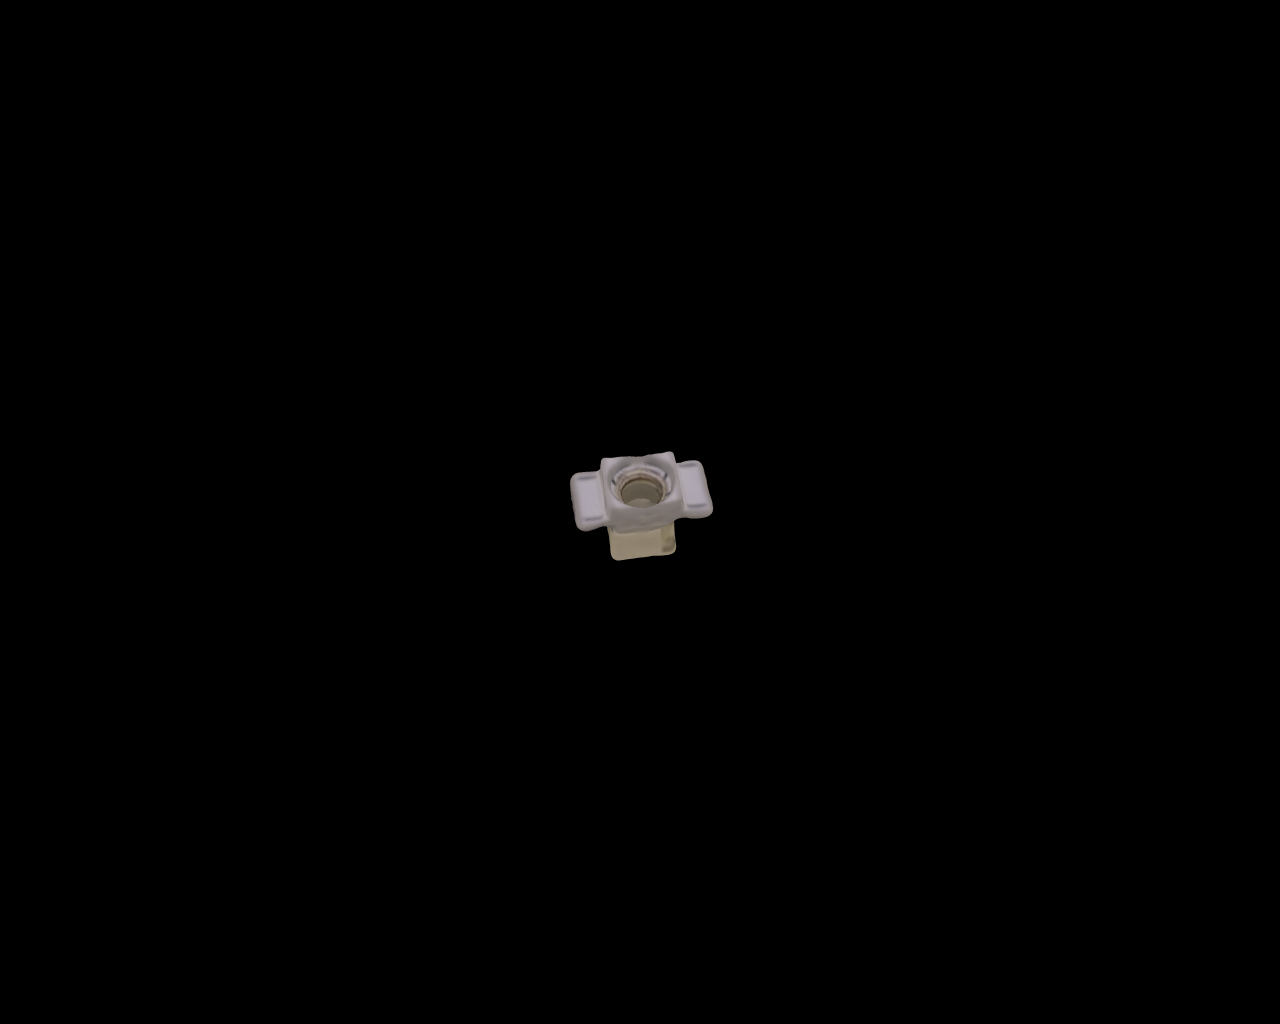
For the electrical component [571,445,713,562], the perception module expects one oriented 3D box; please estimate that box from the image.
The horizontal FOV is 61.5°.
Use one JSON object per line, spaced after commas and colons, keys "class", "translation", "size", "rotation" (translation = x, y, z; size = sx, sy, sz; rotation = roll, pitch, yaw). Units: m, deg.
{"class": "electrical component", "translation": [0.001, -0.003, 0.650], "size": [0.081, 0.042, 0.063], "rotation": [-5, -37, -4]}
